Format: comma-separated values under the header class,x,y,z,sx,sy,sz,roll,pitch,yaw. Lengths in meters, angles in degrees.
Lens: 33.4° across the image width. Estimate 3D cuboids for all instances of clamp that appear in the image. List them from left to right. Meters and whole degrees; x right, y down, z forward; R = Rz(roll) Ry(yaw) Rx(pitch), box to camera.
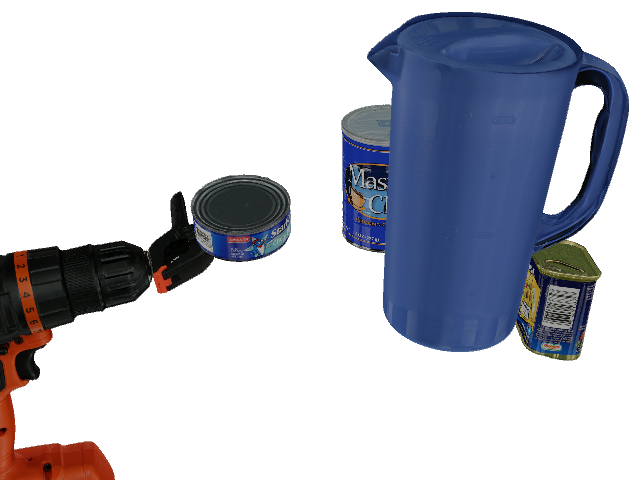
class,x,y,z,sx,sy,sz,roll,pitch,yaw
clamp,-0.139,-0.004,1.239,0.120,0.039,0.171,-6,38,20

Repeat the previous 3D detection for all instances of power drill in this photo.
class,x,y,z,sx,sy,sz,roll,pitch,yaw
power drill,-0.189,0.094,0.700,0.184,0.188,0.057,-11,26,-8

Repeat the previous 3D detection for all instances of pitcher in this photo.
class,x,y,z,sx,sy,sz,roll,pitch,yaw
pitcher,0.121,-0.040,0.804,0.144,0.243,0.149,-20,37,-36

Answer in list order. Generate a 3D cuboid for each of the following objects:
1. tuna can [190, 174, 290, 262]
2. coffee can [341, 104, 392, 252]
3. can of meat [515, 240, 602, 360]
class,x,y,z,sx,sy,sz,roll,pitch,yaw
tuna can,-0.068,-0.019,0.924,0.086,0.034,0.086,-1,38,1
coffee can,0.075,-0.071,1.221,0.103,0.140,0.103,-1,30,0
can of meat,0.216,0.053,0.986,0.057,0.084,0.102,7,18,-1
